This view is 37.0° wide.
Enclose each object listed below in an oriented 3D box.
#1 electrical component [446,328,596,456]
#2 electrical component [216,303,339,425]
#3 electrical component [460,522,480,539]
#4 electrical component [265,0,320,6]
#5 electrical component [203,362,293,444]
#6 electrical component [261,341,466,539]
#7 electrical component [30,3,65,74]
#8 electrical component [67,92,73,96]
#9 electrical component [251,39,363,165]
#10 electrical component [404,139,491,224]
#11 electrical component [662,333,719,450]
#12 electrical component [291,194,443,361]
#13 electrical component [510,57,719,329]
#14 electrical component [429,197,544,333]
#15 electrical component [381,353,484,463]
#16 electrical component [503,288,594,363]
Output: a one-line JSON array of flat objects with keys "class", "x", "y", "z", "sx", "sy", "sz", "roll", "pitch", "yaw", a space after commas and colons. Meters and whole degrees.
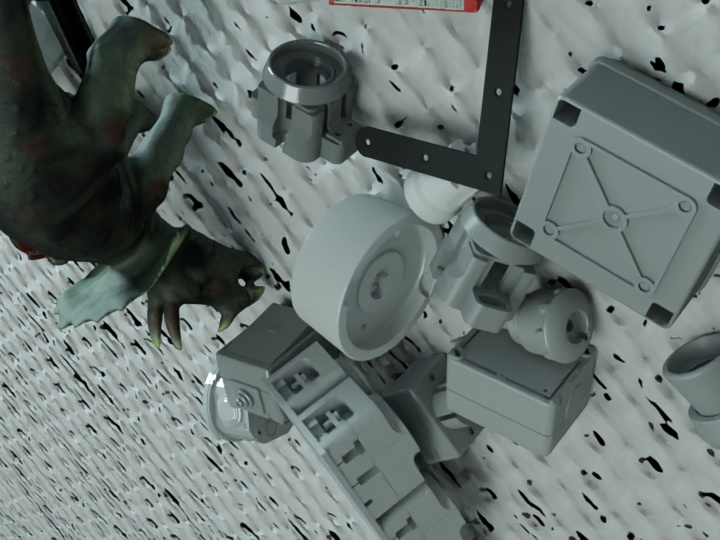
[{"class": "electrical component", "x": 0.102, "y": 0.074, "z": 0.728, "sx": 0.096, "sy": 0.062, "sz": 0.061, "roll": 24, "pitch": 136, "yaw": 28}, {"class": "electrical component", "x": -0.070, "y": 0.075, "z": 0.867, "sx": 0.062, "sy": 0.096, "sz": 0.061, "roll": 13, "pitch": 128, "yaw": 36}, {"class": "electrical component", "x": 0.083, "y": 0.272, "z": 0.918, "sx": 0.079, "sy": 0.063, "sz": 0.121, "roll": -9, "pitch": 116, "yaw": 48}, {"class": "electrical component", "x": -0.033, "y": -0.182, "z": 0.654, "sx": 0.078, "sy": 0.040, "sz": 0.040, "roll": -20, "pitch": 107, "yaw": 51}, {"class": "electrical component", "x": -0.094, "y": 0.112, "z": 0.939, "sx": 0.051, "sy": 0.080, "sz": 0.080, "roll": 4, "pitch": 125, "yaw": 36}, {"class": "electrical component", "x": 0.010, "y": 0.150, "z": 0.832, "sx": 0.105, "sy": 0.060, "sz": 0.186, "roll": 42, "pitch": 166, "yaw": 51}, {"class": "electrical component", "x": -0.292, "y": -0.175, "z": 0.880, "sx": 0.062, "sy": 0.061, "sz": 0.096, "roll": 42, "pitch": 148, "yaw": -28}, {"class": "electrical component", "x": -0.231, "y": -0.123, "z": 0.898, "sx": 0.078, "sy": 0.040, "sz": 0.040, "roll": 43, "pitch": 142, "yaw": 7}, {"class": "electrical component", "x": -0.035, "y": -0.112, "z": 0.703, "sx": 0.078, "sy": 0.058, "sz": 0.057, "roll": 32, "pitch": 143, "yaw": 21}, {"class": "electrical component", "x": 0.056, "y": -0.056, "z": 0.678, "sx": 0.040, "sy": 0.040, "sz": 0.046, "roll": 50, "pitch": 137, "yaw": -2}, {"class": "electrical component", "x": 0.211, "y": 0.072, "z": 0.634, "sx": 0.045, "sy": 0.045, "sz": 0.055, "roll": -19, "pitch": 109, "yaw": 50}, {"class": "electrical component", "x": 0.000, "y": 0.000, "z": 0.730, "sx": 0.060, "sy": 0.108, "sz": 0.108, "roll": 29, "pitch": 139, "yaw": 32}, {"class": "electrical component", "x": 0.150, "y": -0.042, "z": 0.585, "sx": 0.109, "sy": 0.056, "sz": 0.108, "roll": 33, "pitch": 140, "yaw": 19}, {"class": "electrical component", "x": 0.081, "y": -0.008, "z": 0.672, "sx": 0.058, "sy": 0.078, "sz": 0.057, "roll": 14, "pitch": 124, "yaw": -19}, {"class": "electrical component", "x": 0.068, "y": 0.099, "z": 0.795, "sx": 0.065, "sy": 0.047, "sz": 0.077, "roll": 54, "pitch": 142, "yaw": -8}, {"class": "electrical component", "x": 0.116, "y": 0.033, "z": 0.694, "sx": 0.062, "sy": 0.048, "sz": 0.048, "roll": 8, "pitch": 128, "yaw": 49}]
